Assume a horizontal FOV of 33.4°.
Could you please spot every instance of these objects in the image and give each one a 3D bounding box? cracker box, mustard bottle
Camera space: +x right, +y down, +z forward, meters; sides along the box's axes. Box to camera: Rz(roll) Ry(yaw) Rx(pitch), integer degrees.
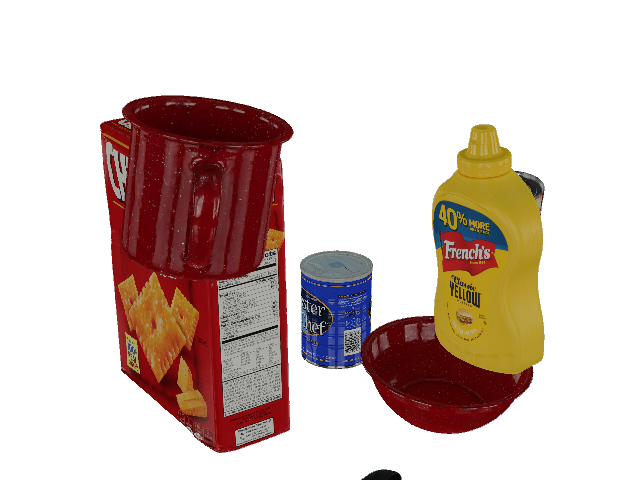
[{"bbox_3d":[-0.096,0.027,0.792,0.072,0.214,0.164,-16,26,-32],"label":"cracker box"},{"bbox_3d":[0.129,0.003,0.832,0.058,0.192,0.096,-20,28,-32],"label":"mustard bottle"}]

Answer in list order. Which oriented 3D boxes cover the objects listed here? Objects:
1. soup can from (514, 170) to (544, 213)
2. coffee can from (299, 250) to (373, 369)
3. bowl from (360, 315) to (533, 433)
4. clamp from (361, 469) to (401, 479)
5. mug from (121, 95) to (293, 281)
[{"bbox_3d":[0.215,-0.019,1.205,0.068,0.102,0.068,-2,33,1],"label":"soup can"},{"bbox_3d":[0.023,0.098,1.522,0.103,0.140,0.103,0,21,0],"label":"coffee can"},{"bbox_3d":[0.117,0.134,1.009,0.162,0.055,0.162,3,26,-1],"label":"bowl"},{"bbox_3d":[-0.031,0.203,0.634,0.210,0.036,0.164,-5,28,1],"label":"clamp"},{"bbox_3d":[-0.065,-0.024,0.581,0.093,0.081,0.117,5,21,-12],"label":"mug"}]
